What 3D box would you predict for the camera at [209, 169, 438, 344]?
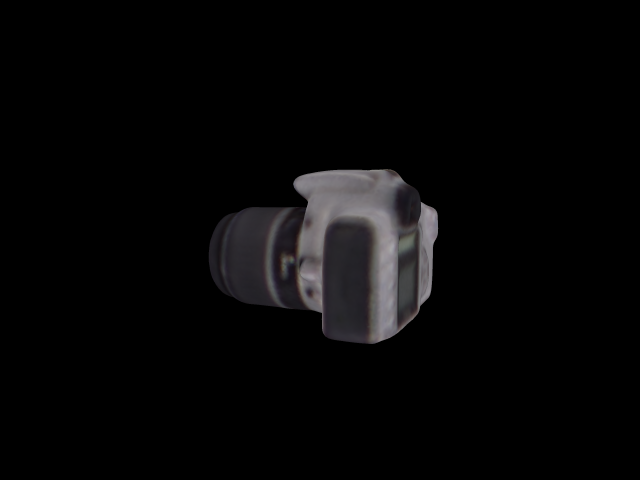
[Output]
[{"bbox_3d":[0.004,0.001,0.400,0.136,0.101,0.143,3,7,22],"label":"camera"}]
